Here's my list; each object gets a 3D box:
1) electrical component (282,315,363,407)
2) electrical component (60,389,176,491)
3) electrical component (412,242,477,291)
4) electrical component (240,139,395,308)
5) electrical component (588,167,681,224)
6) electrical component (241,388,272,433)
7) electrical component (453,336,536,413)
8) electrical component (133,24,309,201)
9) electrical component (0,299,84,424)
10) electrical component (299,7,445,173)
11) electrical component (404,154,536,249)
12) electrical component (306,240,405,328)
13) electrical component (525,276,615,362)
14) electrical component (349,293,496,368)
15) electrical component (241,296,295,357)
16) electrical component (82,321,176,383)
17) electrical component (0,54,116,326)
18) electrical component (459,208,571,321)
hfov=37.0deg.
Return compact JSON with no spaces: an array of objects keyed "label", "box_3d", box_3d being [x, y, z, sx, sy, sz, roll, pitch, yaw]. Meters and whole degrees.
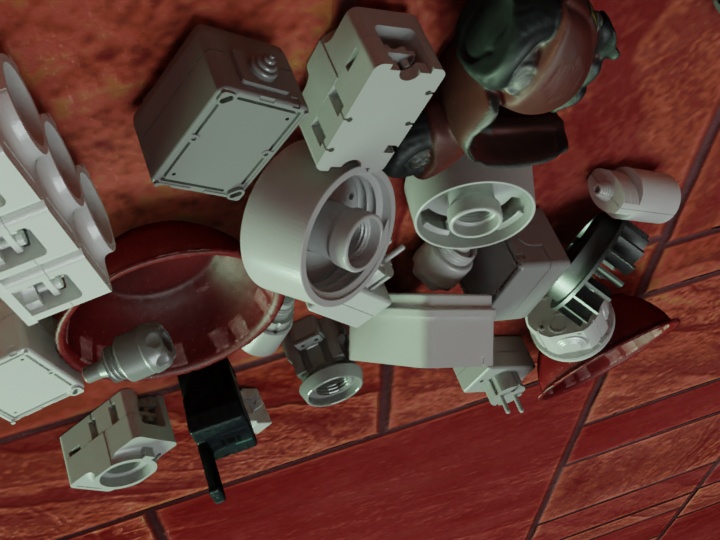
[{"label":"electrical component","box_3d":[-0.031,0.081,0.935,0.058,0.057,0.078,-26,150,5]},{"label":"electrical component","box_3d":[-0.209,0.152,0.930,0.089,0.055,0.050,-36,148,23]},{"label":"electrical component","box_3d":[0.073,-0.015,0.864,0.043,0.043,0.062,4,139,-38]},{"label":"electrical component","box_3d":[-0.020,-0.027,0.710,0.108,0.060,0.108,-33,135,-41]},{"label":"electrical component","box_3d":[0.222,-0.063,0.886,0.081,0.043,0.043,4,141,-38]},{"label":"electrical component","box_3d":[-0.119,0.134,0.973,0.066,0.048,0.055,-39,154,27]},{"label":"electrical component","box_3d":[0.140,0.110,1.076,0.066,0.076,0.047,3,142,-37]},{"label":"electrical component","box_3d":[-0.078,-0.095,0.613,0.062,0.061,0.096,8,138,-42]},{"label":"electrical component","box_3d":[-0.241,0.060,0.755,0.062,0.061,0.096,-25,150,4]},{"label":"electrical component","box_3d":[0.002,-0.110,0.649,0.050,0.055,0.089,-1,144,-33]},{"label":"electrical component","box_3d":[0.083,-0.061,0.799,0.099,0.064,0.099,-5,150,-3]},{"label":"electrical component","box_3d":[0.000,0.000,0.834,0.077,0.047,0.066,-36,148,22]},{"label":"electrical component","box_3d":[0.193,0.041,0.999,0.080,0.080,0.051,-27,144,8]},{"label":"electrical component","box_3d":[0.049,0.047,0.884,0.078,0.057,0.113,2,179,-36]},{"label":"electrical component","box_3d":[-0.072,0.035,0.850,0.040,0.040,0.078,-2,144,-32]},{"label":"electrical component","box_3d":[-0.158,0.060,0.725,0.061,0.035,0.035,-23,150,6]},{"label":"electrical component","box_3d":[-0.190,-0.049,0.584,0.062,0.089,0.150,-22,150,-2]},{"label":"electrical component","box_3d":[0.125,0.000,0.903,0.061,0.061,0.096,-4,145,-30]}]
